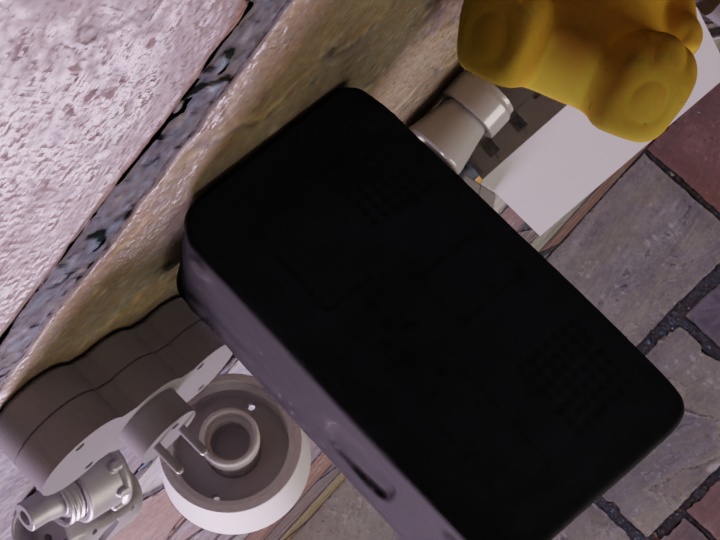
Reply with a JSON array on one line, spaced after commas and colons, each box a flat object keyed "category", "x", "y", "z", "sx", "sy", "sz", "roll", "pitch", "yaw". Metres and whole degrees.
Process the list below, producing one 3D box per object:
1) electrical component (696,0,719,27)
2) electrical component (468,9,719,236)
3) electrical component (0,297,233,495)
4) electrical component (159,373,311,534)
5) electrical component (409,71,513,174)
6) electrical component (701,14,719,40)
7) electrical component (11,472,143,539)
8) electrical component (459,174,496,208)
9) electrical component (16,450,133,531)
[{"category": "electrical component", "x": 0.244, "y": -0.222, "z": 0.686, "sx": 0.105, "sy": 0.060, "sz": 0.186, "roll": -52, "pitch": -159, "yaw": 25}, {"category": "electrical component", "x": 0.169, "y": -0.126, "z": 0.801, "sx": 0.186, "sy": 0.060, "sz": 0.105, "roll": -41, "pitch": 143, "yaw": 11}, {"category": "electrical component", "x": -0.110, "y": 0.073, "z": 0.548, "sx": 0.138, "sy": 0.074, "sz": 0.052, "roll": -34, "pitch": 164, "yaw": -50}, {"category": "electrical component", "x": -0.089, "y": 0.124, "z": 0.750, "sx": 0.108, "sy": 0.108, "sz": 0.060, "roll": -43, "pitch": 163, "yaw": -18}, {"category": "electrical component", "x": 0.066, "y": -0.096, "z": 0.697, "sx": 0.055, "sy": 0.045, "sz": 0.045, "roll": -47, "pitch": 170, "yaw": 0}, {"category": "electrical component", "x": 0.297, "y": -0.247, "z": 0.923, "sx": 0.099, "sy": 0.099, "sz": 0.064, "roll": -50, "pitch": 175, "yaw": 20}, {"category": "electrical component", "x": -0.186, "y": 0.165, "z": 0.678, "sx": 0.079, "sy": 0.043, "sz": 0.077, "roll": -51, "pitch": 169, "yaw": 21}, {"category": "electrical component", "x": 0.045, "y": -0.045, "z": 0.765, "sx": 0.066, "sy": 0.077, "sz": 0.047, "roll": -3, "pitch": -112, "yaw": 47}, {"category": "electrical component", "x": -0.165, "y": 0.125, "z": 0.613, "sx": 0.062, "sy": 0.048, "sz": 0.048, "roll": -29, "pitch": 161, "yaw": -41}]
